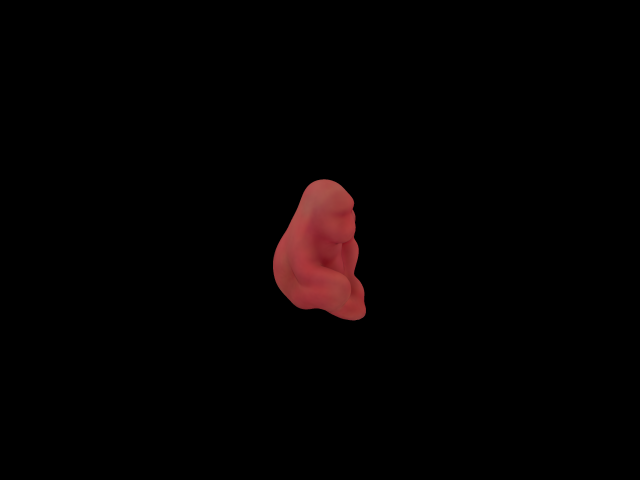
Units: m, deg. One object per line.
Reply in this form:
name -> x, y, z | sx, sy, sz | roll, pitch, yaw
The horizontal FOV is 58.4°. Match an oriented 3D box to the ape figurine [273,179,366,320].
ape figurine -> 0.004, 0.001, 0.400 | 0.076, 0.092, 0.078 | 17, 40, 22
